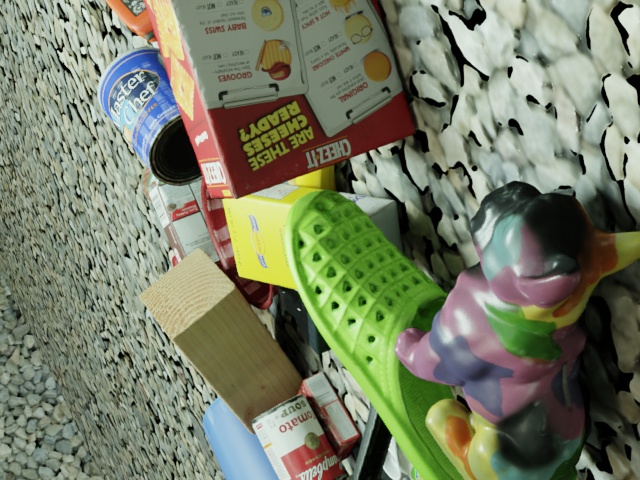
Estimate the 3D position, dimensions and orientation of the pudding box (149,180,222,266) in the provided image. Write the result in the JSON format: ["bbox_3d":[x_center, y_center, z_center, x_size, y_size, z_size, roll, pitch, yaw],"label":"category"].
[{"bbox_3d":[-0.135,-0.024,1.246,0.113,0.089,0.039,67,155,2],"label":"pudding box"}]

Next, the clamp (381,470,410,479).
[{"bbox_3d":[0.111,0.272,1.038,0.210,0.036,0.164,46,148,41],"label":"clamp"}]

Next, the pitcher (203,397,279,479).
[{"bbox_3d":[-0.044,0.297,1.301,0.243,0.144,0.149,56,142,35],"label":"pitcher"}]

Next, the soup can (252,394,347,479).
[{"bbox_3d":[-0.023,0.230,1.175,0.102,0.068,0.069,61,156,10],"label":"soup can"}]

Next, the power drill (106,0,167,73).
[{"bbox_3d":[-0.146,-0.198,1.077,0.185,0.057,0.187,45,177,39],"label":"power drill"}]

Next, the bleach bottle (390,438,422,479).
[{"bbox_3d":[0.127,0.205,0.914,0.251,0.068,0.103,48,136,47],"label":"bleach bottle"}]

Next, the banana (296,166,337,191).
[{"bbox_3d":[0.006,-0.061,0.982,0.070,0.037,0.198,18,132,32],"label":"banana"}]

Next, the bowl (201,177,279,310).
[{"bbox_3d":[-0.069,-0.008,1.156,0.162,0.055,0.162,49,152,37],"label":"bowl"}]

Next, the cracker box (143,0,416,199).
[{"bbox_3d":[-0.038,-0.157,0.826,0.072,0.164,0.214,6,115,67],"label":"cracker box"}]

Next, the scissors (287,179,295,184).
[{"bbox_3d":[-0.045,-0.087,1.089,0.202,0.016,0.096,61,154,15],"label":"scissors"}]

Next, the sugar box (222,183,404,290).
[{"bbox_3d":[-0.007,0.001,0.974,0.177,0.048,0.093,12,123,40],"label":"sugar box"}]

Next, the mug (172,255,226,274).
[{"bbox_3d":[-0.137,0.049,1.294,0.093,0.117,0.081,-16,91,26],"label":"mug"}]

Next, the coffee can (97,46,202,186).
[{"bbox_3d":[-0.179,-0.143,1.220,0.140,0.102,0.103,49,150,37],"label":"coffee can"}]

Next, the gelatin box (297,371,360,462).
[{"bbox_3d":[0.006,0.205,1.214,0.089,0.030,0.073,59,155,22],"label":"gelatin box"}]

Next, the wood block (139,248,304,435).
[{"bbox_3d":[-0.106,0.118,1.218,0.091,0.090,0.206,42,168,45],"label":"wood block"}]

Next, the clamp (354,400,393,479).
[{"bbox_3d":[0.062,0.139,0.944,0.120,0.039,0.171,-33,52,38],"label":"clamp"}]
